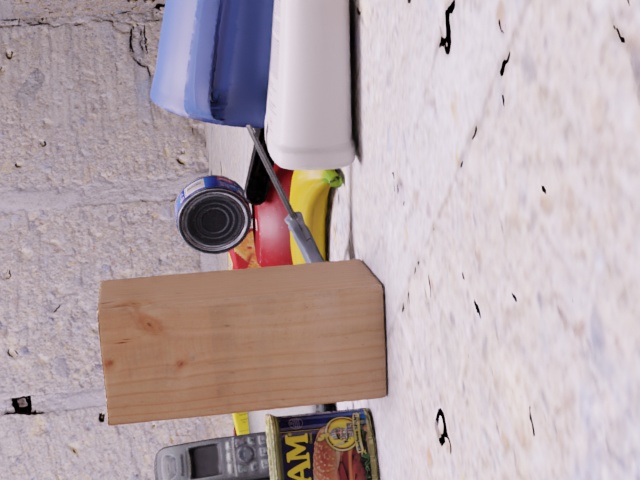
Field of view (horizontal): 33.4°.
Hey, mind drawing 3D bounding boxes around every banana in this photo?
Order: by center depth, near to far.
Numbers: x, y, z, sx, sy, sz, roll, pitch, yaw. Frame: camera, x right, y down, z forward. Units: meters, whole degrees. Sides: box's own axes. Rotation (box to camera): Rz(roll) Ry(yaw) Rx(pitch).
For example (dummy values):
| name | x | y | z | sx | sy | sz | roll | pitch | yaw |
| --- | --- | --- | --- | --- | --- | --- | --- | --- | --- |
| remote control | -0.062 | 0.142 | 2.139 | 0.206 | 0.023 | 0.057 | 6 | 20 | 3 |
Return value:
| name | x | y | z | sx | sy | sz | roll | pitch | yaw |
| --- | --- | --- | --- | --- | --- | --- | --- | --- | --- |
| banana | -0.009 | -0.016 | 0.997 | 0.198 | 0.037 | 0.069 | 96 | 168 | -52 |

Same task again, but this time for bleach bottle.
| name | x | y | z | sx | sy | sz | roll | pitch | yaw |
| --- | --- | --- | --- | --- | --- | --- | --- | --- | --- |
| bleach bottle | -0.007 | -0.187 | 0.811 | 0.102 | 0.068 | 0.251 | -114 | 23 | -64 |

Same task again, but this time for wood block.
| name | x | y | z | sx | sy | sz | roll | pitch | yaw |
| --- | --- | --- | --- | --- | --- | --- | --- | --- | --- |
| wood block | -0.060 | 0.075 | 0.811 | 0.091 | 0.206 | 0.090 | -125 | 31 | -74 |

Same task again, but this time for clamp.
| name | x | y | z | sx | sy | sz | roll | pitch | yaw |
| --- | --- | --- | --- | --- | --- | --- | --- | --- | --- |
| clamp | -0.052 | -0.122 | 1.137 | 0.120 | 0.039 | 0.171 | -49 | 31 | 30 |

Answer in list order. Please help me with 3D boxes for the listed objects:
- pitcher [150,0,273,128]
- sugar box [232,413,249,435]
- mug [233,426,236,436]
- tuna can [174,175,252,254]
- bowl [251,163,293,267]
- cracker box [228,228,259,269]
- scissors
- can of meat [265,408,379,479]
| name | x | y | z | sx | sy | sz | roll | pitch | yaw |
| --- | --- | --- | --- | --- | --- | --- | --- | --- | --- |
| pitcher | -0.068 | -0.220 | 0.893 | 0.149 | 0.144 | 0.243 | 36 | 124 | 48 |
| sugar box | -0.088 | 0.136 | 1.193 | 0.093 | 0.048 | 0.176 | -133 | 29 | -85 |
| mug | -0.051 | 0.249 | 1.308 | 0.117 | 0.093 | 0.081 | 47 | 170 | 8 |
| tuna can | -0.119 | -0.028 | 1.195 | 0.034 | 0.086 | 0.086 | -110 | 18 | -60 |
| bowl | -0.044 | -0.019 | 1.181 | 0.162 | 0.055 | 0.162 | 176 | 90 | -82 |
| cracker box | -0.077 | 0.114 | 1.423 | 0.164 | 0.072 | 0.214 | 93 | 168 | -45 |
| scissors | -0.010 | 0.003 | 0.875 | 0.096 | 0.016 | 0.201 | 58 | 175 | 49 |
| can of meat | 0.002 | 0.190 | 0.873 | 0.057 | 0.084 | 0.102 | 131 | 134 | -78 |
